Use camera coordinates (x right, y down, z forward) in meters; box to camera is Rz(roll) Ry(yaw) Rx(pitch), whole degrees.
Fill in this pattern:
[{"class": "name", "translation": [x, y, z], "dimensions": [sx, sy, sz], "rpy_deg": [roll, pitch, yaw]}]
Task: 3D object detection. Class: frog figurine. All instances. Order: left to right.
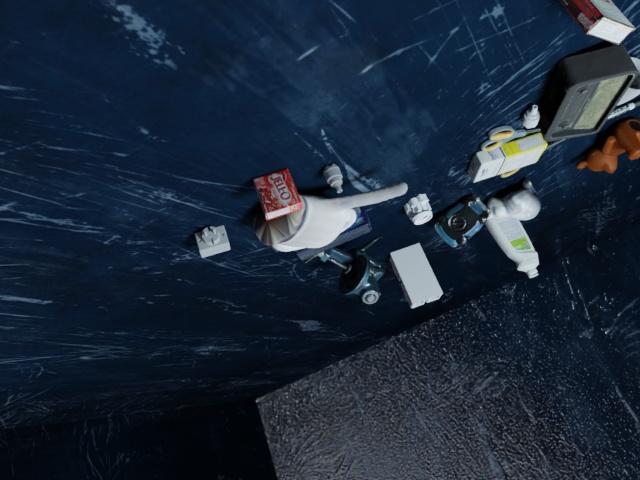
[{"class": "frog figurine", "translation": [0.573, -0.095, 1.544], "dimensions": [0.159, 0.123, 0.137], "rpy_deg": [-36, 175, 5]}]

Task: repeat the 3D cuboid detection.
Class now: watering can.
[{"class": "watering can", "translation": [0.003, -0.057, 1.124], "dimensions": [0.343, 0.105, 0.224], "rpy_deg": [-31, 156, 35]}]
